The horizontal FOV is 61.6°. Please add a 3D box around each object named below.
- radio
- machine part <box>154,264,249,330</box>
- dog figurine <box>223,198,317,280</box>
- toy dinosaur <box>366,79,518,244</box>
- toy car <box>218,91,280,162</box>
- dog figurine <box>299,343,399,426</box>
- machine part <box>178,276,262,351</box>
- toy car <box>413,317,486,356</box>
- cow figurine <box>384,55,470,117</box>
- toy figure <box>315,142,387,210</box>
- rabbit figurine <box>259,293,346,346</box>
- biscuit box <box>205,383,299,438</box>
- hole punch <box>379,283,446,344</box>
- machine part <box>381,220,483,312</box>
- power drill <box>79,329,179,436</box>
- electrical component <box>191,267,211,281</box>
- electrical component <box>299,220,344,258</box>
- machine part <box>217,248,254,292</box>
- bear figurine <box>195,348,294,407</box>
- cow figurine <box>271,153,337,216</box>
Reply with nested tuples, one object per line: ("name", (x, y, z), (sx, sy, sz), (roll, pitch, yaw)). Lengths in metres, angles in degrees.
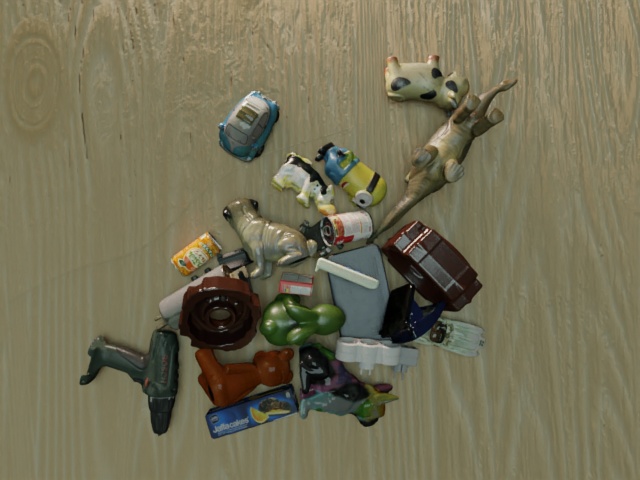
("radio", (0.093, 0.131, 1.219), (0.131, 0.073, 0.229), (-12, 86, -1))
("machine part", (-0.264, 0.125, 1.184), (0.243, 0.079, 0.079), (-31, 89, 8))
("dog figurine", (-0.112, -0.025, 1.192), (0.172, 0.121, 0.190), (-20, 81, -2))
("toy dinosaur", (0.255, -0.166, 1.169), (0.105, 0.198, 0.471), (43, 96, 2))
("toy car", (-0.160, -0.263, 1.216), (0.109, 0.103, 0.161), (34, 89, -1))
("dog figurine", (0.061, 0.319, 1.192), (0.219, 0.108, 0.191), (-1, 93, -5))
("machine part", (-0.211, 0.155, 1.134), (0.179, 0.056, 0.179), (-6, 122, -9))
("toy car", (0.279, 0.211, 1.225), (0.202, 0.056, 0.073), (15, 87, 0))
("cow figurine", (0.248, -0.351, 1.236), (0.195, 0.085, 0.127), (-1, 82, -4))
("toy figure", (0.074, -0.149, 1.226), (0.089, 0.082, 0.180), (-43, 87, 0))
("rabbit figurine", (-0.035, 0.166, 1.156), (0.170, 0.159, 0.121), (-8, 83, 19))
("biscuit box", (-0.151, 0.384, 1.207), (0.203, 0.063, 0.059), (-17, 87, -2))
("hole punch", (0.192, 0.165, 1.127), (0.092, 0.142, 0.116), (25, 69, -14))
("machine part", (0.238, 0.056, 1.158), (0.087, 0.201, 0.201), (-44, 89, -6))
("power drill", (-0.419, 0.306, 1.198), (0.207, 0.086, 0.232), (11, 86, 3))
("electrical component", (-0.255, 0.115, 1.237), (0.063, 0.021, 0.094), (-30, 88, -2))
("electrical component", (-0.003, -0.005, 1.235), (0.078, 0.045, 0.102), (-34, 89, -1))
("machine part", (-0.184, 0.090, 1.232), (0.084, 0.039, 0.138), (-16, 86, -7))
("bear figurine", (-0.163, 0.285, 1.197), (0.196, 0.120, 0.132), (-22, 43, -27))
("cow figurine", (-0.022, -0.124, 1.232), (0.167, 0.068, 0.098), (32, 81, -1))
